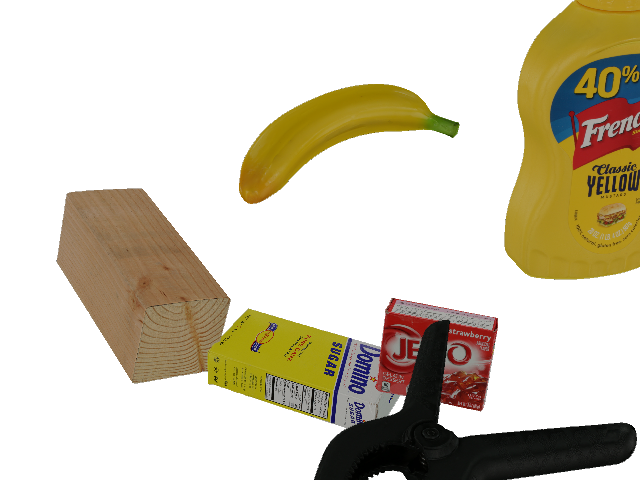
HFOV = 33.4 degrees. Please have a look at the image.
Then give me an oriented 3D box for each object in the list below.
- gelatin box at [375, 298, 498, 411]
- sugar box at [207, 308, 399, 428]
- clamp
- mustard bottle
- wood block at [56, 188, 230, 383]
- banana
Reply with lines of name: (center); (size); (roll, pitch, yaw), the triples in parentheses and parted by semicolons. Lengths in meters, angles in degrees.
gelatin box: (0.092, 0.091, 0.853); (0.089, 0.073, 0.030); (10, 23, 11)
sugar box: (-0.012, 0.124, 1.031); (0.176, 0.048, 0.093); (12, 30, 19)
clamp: (0.064, 0.124, 0.655); (0.209, 0.036, 0.165); (-23, 37, -28)
mustard bottle: (0.159, -0.074, 0.604); (0.096, 0.192, 0.058); (-7, 28, -11)
wood block: (-0.182, 0.038, 1.070); (0.090, 0.091, 0.206); (-5, 35, -34)
banana: (0.010, -0.078, 0.767); (0.197, 0.037, 0.070); (-22, 42, -32)
